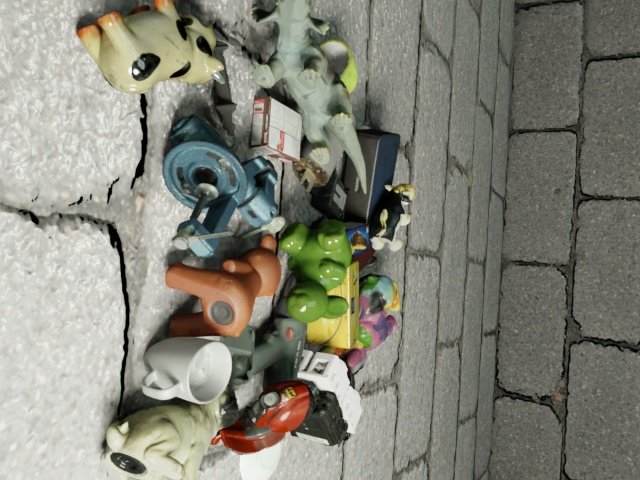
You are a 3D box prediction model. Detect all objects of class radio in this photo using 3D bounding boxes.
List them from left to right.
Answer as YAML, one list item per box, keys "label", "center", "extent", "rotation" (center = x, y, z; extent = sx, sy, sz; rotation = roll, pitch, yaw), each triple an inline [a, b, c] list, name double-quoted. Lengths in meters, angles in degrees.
- label: "radio"
  center: [0.112, -0.132, 1.204]
  extent: [0.131, 0.073, 0.229]
  rotation: [-29, 131, -57]

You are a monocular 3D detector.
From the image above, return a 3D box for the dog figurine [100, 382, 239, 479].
- label: "dog figurine"
  center: [-0.199, 0.245, 0.744]
  extent: [0.191, 0.121, 0.172]
  rotation: [-73, 153, -49]

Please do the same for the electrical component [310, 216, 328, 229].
- label: "electrical component"
  center: [-0.002, -0.003, 1.114]
  extent: [0.094, 0.021, 0.063]
  rotation: [-61, 141, -38]

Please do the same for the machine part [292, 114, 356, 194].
- label: "machine part"
  center: [0.010, -0.190, 1.067]
  extent: [0.079, 0.079, 0.243]
  rotation: [60, 44, -42]

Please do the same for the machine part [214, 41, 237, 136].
- label: "machine part"
  center: [-0.146, -0.229, 0.812]
  extent: [0.084, 0.039, 0.138]
  rotation: [-101, -178, -83]

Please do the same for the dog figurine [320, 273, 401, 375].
- label: "dog figurine"
  center: [0.089, 0.193, 1.200]
  extent: [0.219, 0.109, 0.191]
  rotation: [-35, 133, -50]

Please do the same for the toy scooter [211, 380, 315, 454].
- label: "toy scooter"
  center: [-0.101, 0.289, 0.859]
  extent: [0.135, 0.184, 0.075]
  rotation: [19, 32, -48]

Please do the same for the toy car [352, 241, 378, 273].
- label: "toy car"
  center: [0.067, 0.056, 1.207]
  extent: [0.202, 0.053, 0.089]
  rotation: [-48, 121, -42]

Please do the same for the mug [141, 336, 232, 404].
- label: "mug"
  center: [-0.192, 0.176, 0.721]
  extent: [0.109, 0.107, 0.080]
  rotation: [-37, 122, -47]

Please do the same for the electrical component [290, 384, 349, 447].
- label: "electrical component"
  center: [-0.018, 0.326, 1.022]
  extent: [0.058, 0.115, 0.134]
  rotation: [-59, 141, -42]

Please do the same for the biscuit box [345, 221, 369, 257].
- label: "biscuit box"
  center: [0.027, 0.008, 1.082]
  extent: [0.202, 0.059, 0.062]
  rotation: [-18, 111, -53]

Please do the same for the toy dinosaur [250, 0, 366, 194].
- label: "toy dinosaur"
  center: [-0.006, -0.274, 0.951]
  extent: [0.404, 0.131, 0.192]
  rotation: [58, 32, -43]

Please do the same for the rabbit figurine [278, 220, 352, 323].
- label: "rabbit figurine"
  center: [-0.015, 0.072, 0.909]
  extent: [0.158, 0.121, 0.170]
  rotation: [71, 29, -44]

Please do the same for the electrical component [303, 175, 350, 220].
- label: "electrical component"
  center: [0.014, -0.098, 1.111]
  extent: [0.119, 0.048, 0.075]
  rotation: [49, 51, -52]

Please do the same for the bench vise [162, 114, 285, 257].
- label: "bench vise"
  center: [-0.141, -0.054, 0.756]
  extent: [0.223, 0.129, 0.241]
  rotation: [60, 25, -32]

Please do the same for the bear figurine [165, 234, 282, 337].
- label: "bear figurine"
  center: [-0.136, 0.064, 0.825]
  extent: [0.196, 0.132, 0.120]
  rotation: [-66, 159, -67]

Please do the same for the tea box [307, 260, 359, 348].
- label: "tea box"
  center: [0.026, 0.126, 1.091]
  extent: [0.068, 0.098, 0.169]
  rotation: [-22, 110, -67]

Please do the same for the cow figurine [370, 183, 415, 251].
- label: "cow figurine"
  center: [0.157, -0.065, 1.170]
  extent: [0.167, 0.068, 0.098]
  rotation: [-69, 153, -20]

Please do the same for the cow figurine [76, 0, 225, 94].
- label: "cow figurine"
  center: [-0.200, -0.242, 0.696]
  extent: [0.195, 0.086, 0.127]
  rotation: [-51, 128, -49]

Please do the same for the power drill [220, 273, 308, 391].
- label: "power drill"
  center: [-0.092, 0.164, 0.930]
  extent: [0.207, 0.086, 0.232]
  rotation: [6, 90, -67]
